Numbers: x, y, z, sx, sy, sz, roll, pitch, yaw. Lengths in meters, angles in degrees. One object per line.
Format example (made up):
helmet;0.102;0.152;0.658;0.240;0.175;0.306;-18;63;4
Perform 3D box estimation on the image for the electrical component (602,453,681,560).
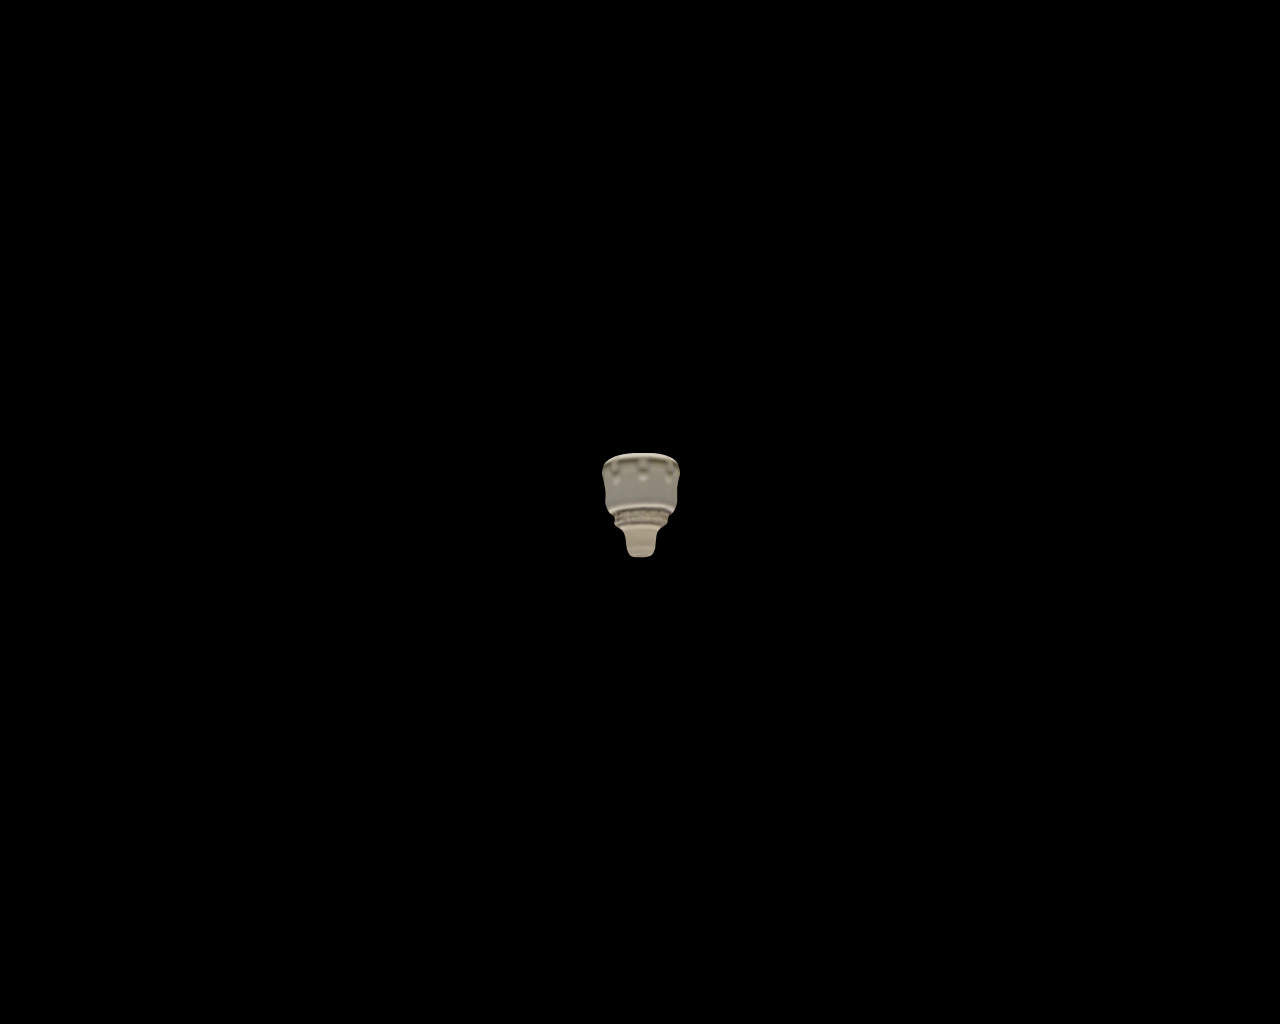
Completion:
electrical component;0.001;-0.003;0.650;0.048;0.062;0.048;0;-11;0
